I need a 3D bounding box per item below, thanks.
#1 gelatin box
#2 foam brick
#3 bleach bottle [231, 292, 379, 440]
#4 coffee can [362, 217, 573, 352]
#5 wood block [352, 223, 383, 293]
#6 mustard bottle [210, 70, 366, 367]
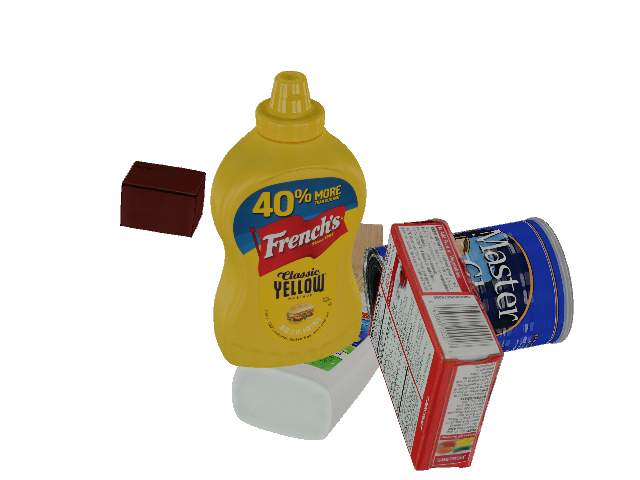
[{"bbox_3d":[0.050,0.046,0.480,0.030,0.073,0.089,-3,41,-12],"label":"gelatin box"},{"bbox_3d":[-0.160,-0.043,1.093,0.078,0.051,0.053,10,31,3],"label":"foam brick"},{"bbox_3d":[0.010,0.107,1.061,0.103,0.068,0.250,13,23,18],"label":"bleach bottle"},{"bbox_3d":[0.114,0.043,0.845,0.140,0.103,0.103,-10,2,-9],"label":"coffee can"},{"bbox_3d":[0.047,0.051,1.649,0.091,0.090,0.206,3,22,4],"label":"wood block"},{"bbox_3d":[-0.019,-0.013,0.663,0.096,0.192,0.058,-8,32,-15],"label":"mustard bottle"}]
